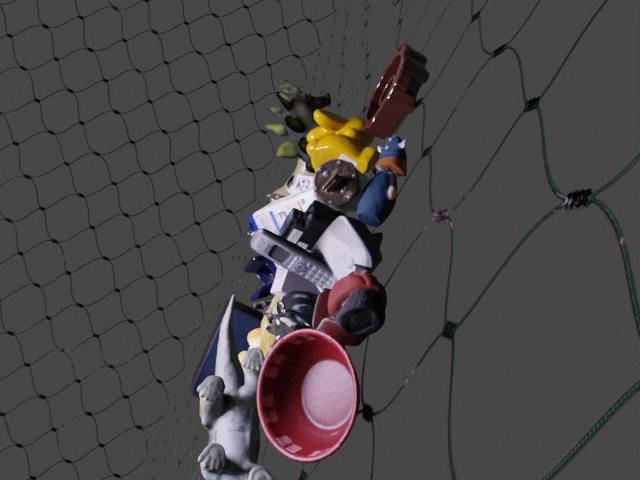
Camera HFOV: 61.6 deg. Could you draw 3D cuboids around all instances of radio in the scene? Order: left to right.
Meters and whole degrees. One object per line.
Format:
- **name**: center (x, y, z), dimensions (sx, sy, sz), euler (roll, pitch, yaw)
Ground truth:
- **radio**: center (-0.201, 0.268, 1.260), dimensions (0.229, 0.131, 0.073), euler (-65, 13, 7)

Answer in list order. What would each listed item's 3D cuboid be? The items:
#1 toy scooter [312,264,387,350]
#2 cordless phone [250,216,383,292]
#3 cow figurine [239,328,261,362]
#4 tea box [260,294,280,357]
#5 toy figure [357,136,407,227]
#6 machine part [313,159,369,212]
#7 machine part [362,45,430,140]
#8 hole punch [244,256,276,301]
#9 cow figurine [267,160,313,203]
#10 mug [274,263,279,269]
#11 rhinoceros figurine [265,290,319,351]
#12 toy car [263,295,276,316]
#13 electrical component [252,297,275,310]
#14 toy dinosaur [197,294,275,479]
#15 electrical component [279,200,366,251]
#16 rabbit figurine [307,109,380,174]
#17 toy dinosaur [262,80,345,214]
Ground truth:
- **toy scooter**: center (0.036, 0.097, 0.762), dimensions (0.135, 0.075, 0.183), euler (-83, 17, -50)
- **cordless phone**: center (-0.008, 0.009, 0.839), dimensions (0.146, 0.184, 0.089), euler (-53, 14, 46)
- **cow figurine**: center (-0.118, 0.259, 1.078), dimensions (0.068, 0.098, 0.167), euler (-15, 35, 18)
- **tea box**: center (-0.068, 0.175, 1.036), dimensions (0.098, 0.068, 0.170), euler (-62, 15, 19)
- **toy figure**: center (0.103, -0.096, 0.861), dimensions (0.154, 0.064, 0.057), euler (-66, -26, -20)
- **machine part**: center (0.042, -0.090, 0.917), dimensions (0.079, 0.079, 0.243), euler (-65, -12, 4)
- **machine part**: center (0.143, -0.280, 1.029), dimensions (0.179, 0.056, 0.179), euler (-61, 13, 24)
- **hole punch**: center (-0.116, 0.093, 1.294), dimensions (0.142, 0.116, 0.092), euler (130, 134, -59)
- **cow figurine**: center (-0.055, -0.137, 1.397), dimensions (0.195, 0.127, 0.085), euler (-63, 10, 3)
- **mug**: center (-0.044, 0.043, 1.124), dimensions (0.081, 0.109, 0.107), euler (-2, 108, 69)
- **rhinoceros figurine**: center (-0.036, 0.135, 0.892), dimensions (0.073, 0.112, 0.190), euler (-60, 6, 15)
- **toy car**: center (-0.071, 0.110, 1.196), dimensions (0.202, 0.053, 0.089), euler (-63, 8, -7)
- **electrical component**: center (-0.115, 0.149, 1.283), dimensions (0.063, 0.094, 0.021), euler (-14, 86, 38)
- **toy dinosaur**: center (-0.143, 0.305, 0.852), dimensions (0.192, 0.131, 0.405), euler (116, 161, -49)
- **electrical component**: center (-0.002, -0.003, 0.946), dimensions (0.115, 0.134, 0.058), euler (-55, 18, 34)
- **rabbit figurine**: center (0.049, -0.193, 1.097), dimensions (0.173, 0.162, 0.121), euler (-54, -10, -38)
- **toy dinosaur**: center (-0.015, -0.226, 1.222), dimensions (0.472, 0.198, 0.105), euler (59, 135, 31)
